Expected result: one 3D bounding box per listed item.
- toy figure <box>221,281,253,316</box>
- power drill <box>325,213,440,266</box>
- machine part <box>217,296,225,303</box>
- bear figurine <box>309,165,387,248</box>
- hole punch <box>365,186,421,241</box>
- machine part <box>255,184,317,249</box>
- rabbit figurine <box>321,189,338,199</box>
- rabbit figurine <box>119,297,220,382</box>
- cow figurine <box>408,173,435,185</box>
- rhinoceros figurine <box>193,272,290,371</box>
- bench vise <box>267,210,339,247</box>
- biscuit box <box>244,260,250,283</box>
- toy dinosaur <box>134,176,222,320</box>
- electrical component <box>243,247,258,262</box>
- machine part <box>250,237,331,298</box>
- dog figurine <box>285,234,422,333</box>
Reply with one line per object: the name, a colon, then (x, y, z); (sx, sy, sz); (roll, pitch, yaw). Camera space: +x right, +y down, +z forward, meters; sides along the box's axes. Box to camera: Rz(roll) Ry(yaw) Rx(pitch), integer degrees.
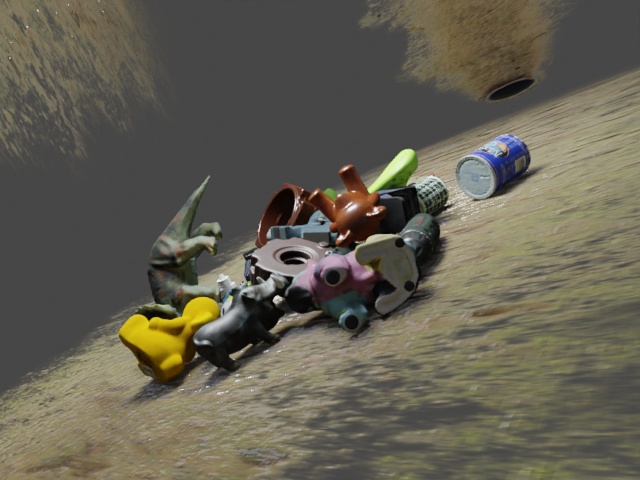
toy figure: (-0.143, 0.129, 1.034); (0.089, 0.082, 0.180); (-28, 7, -1)
power drill: (0.114, 0.019, 0.976); (0.207, 0.086, 0.232); (-24, 7, 34)
machine part: (-0.165, 0.131, 1.213); (0.139, 0.039, 0.084); (-20, 19, 20)
bear figurine: (0.051, -0.061, 1.003); (0.120, 0.132, 0.196); (-39, 2, 9)
hole punch: (0.151, -0.050, 1.122); (0.116, 0.142, 0.092); (0, 25, 37)
machine part: (-0.086, -0.047, 1.457); (0.201, 0.087, 0.201); (26, 91, 60)
rabbit figurine: (0.021, -0.067, 1.549); (0.170, 0.159, 0.121); (-3, 9, 28)
rabbit figurine: (-0.244, 0.161, 0.963); (0.163, 0.121, 0.173); (-3, 28, 43)
cow figurine: (0.250, -0.125, 1.414); (0.127, 0.085, 0.195); (-17, 12, 13)
rhinoceros figurine: (-0.124, 0.130, 0.889); (0.190, 0.112, 0.073); (-39, 13, -28)
bench vise: (-0.005, -0.014, 1.309); (0.224, 0.128, 0.240); (-14, 2, 35)
biscuit box: (-0.154, 0.084, 1.363); (0.063, 0.059, 0.203); (-24, 9, -3)
toy dinosaur: (-0.302, 0.068, 1.137); (0.192, 0.405, 0.131); (-7, -19, -4)
electrical component: (-0.183, 0.061, 1.524); (0.048, 0.074, 0.119); (-27, 14, -12)
machine part: (-0.050, 0.051, 1.066); (0.179, 0.056, 0.179); (2, 26, -1)
dog figurine: (0.042, 0.062, 0.856); (0.191, 0.108, 0.219); (-28, 7, -12)
